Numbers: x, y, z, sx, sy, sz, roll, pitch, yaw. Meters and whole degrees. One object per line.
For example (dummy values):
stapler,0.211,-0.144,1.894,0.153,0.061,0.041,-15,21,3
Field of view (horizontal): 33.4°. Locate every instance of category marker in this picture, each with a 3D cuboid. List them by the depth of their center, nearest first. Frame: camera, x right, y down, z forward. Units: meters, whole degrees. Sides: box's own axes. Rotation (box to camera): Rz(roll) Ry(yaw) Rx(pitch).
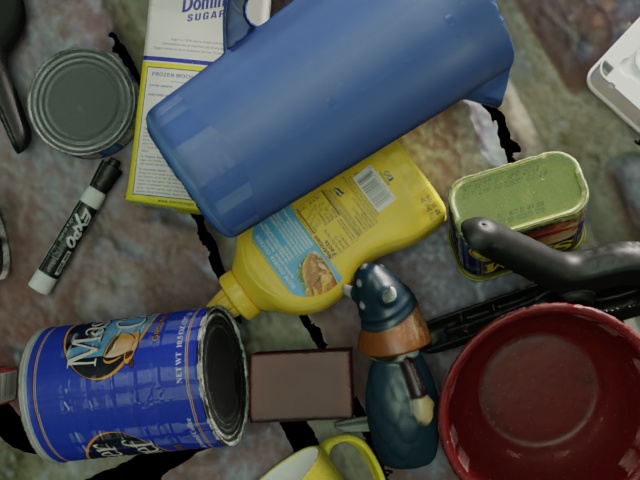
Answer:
marker,-0.192,-0.012,0.846,0.020,0.020,0.121,31,90,5

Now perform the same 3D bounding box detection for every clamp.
clamp,0.177,0.029,0.765,0.210,0.164,0.036,-5,59,-4
clamp,-0.268,-0.150,0.840,0.120,0.039,0.171,21,76,-21

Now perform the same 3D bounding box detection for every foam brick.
foam brick,-0.013,0.109,0.811,0.078,0.053,0.051,-3,88,3

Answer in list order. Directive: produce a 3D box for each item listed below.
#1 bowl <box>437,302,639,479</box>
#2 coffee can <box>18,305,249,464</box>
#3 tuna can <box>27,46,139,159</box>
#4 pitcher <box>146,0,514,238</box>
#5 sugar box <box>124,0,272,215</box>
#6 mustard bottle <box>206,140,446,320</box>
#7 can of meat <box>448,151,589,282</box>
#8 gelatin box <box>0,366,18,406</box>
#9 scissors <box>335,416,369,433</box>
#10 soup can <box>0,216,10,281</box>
bowl,0.163,0.117,0.769,0.162,0.055,0.162,0,102,0
coffee can,-0.134,0.107,0.784,0.140,0.102,0.103,-8,87,14
tuna can,-0.184,-0.107,0.842,0.086,0.033,0.086,0,88,4
pitcher,-0.002,-0.118,0.747,0.243,0.145,0.149,-34,57,-2
sugar box,-0.093,-0.109,0.831,0.093,0.048,0.176,7,84,4
mustard bottle,-0.005,0.001,0.811,0.191,0.058,0.096,-36,80,2
can of meat,0.144,-0.018,0.782,0.102,0.084,0.057,-17,68,3
gelatin box,-0.280,0.110,0.812,0.073,0.089,0.030,5,88,4
scissors,0.121,0.152,0.817,0.202,0.016,0.096,-20,86,3
soup can,-0.303,0.010,0.829,0.102,0.068,0.068,-13,87,4
